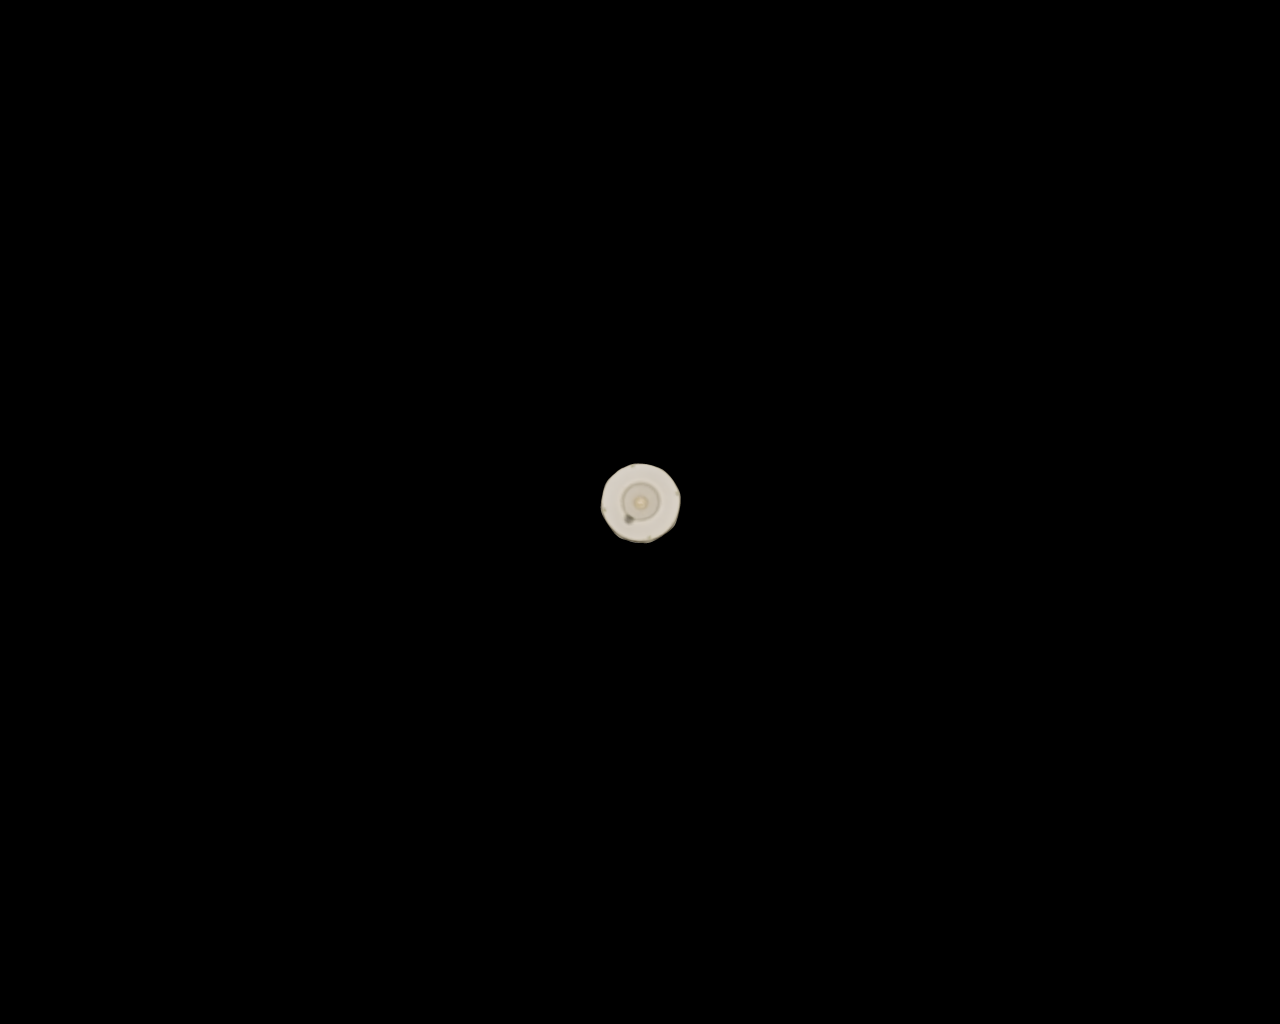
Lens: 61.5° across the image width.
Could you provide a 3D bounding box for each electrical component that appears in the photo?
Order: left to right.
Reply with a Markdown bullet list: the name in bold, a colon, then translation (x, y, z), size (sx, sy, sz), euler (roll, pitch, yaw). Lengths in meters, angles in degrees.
- **electrical component**: translation (0.001, -0.003, 0.650), size (0.048, 0.048, 0.062), euler (0, -7, 0)
